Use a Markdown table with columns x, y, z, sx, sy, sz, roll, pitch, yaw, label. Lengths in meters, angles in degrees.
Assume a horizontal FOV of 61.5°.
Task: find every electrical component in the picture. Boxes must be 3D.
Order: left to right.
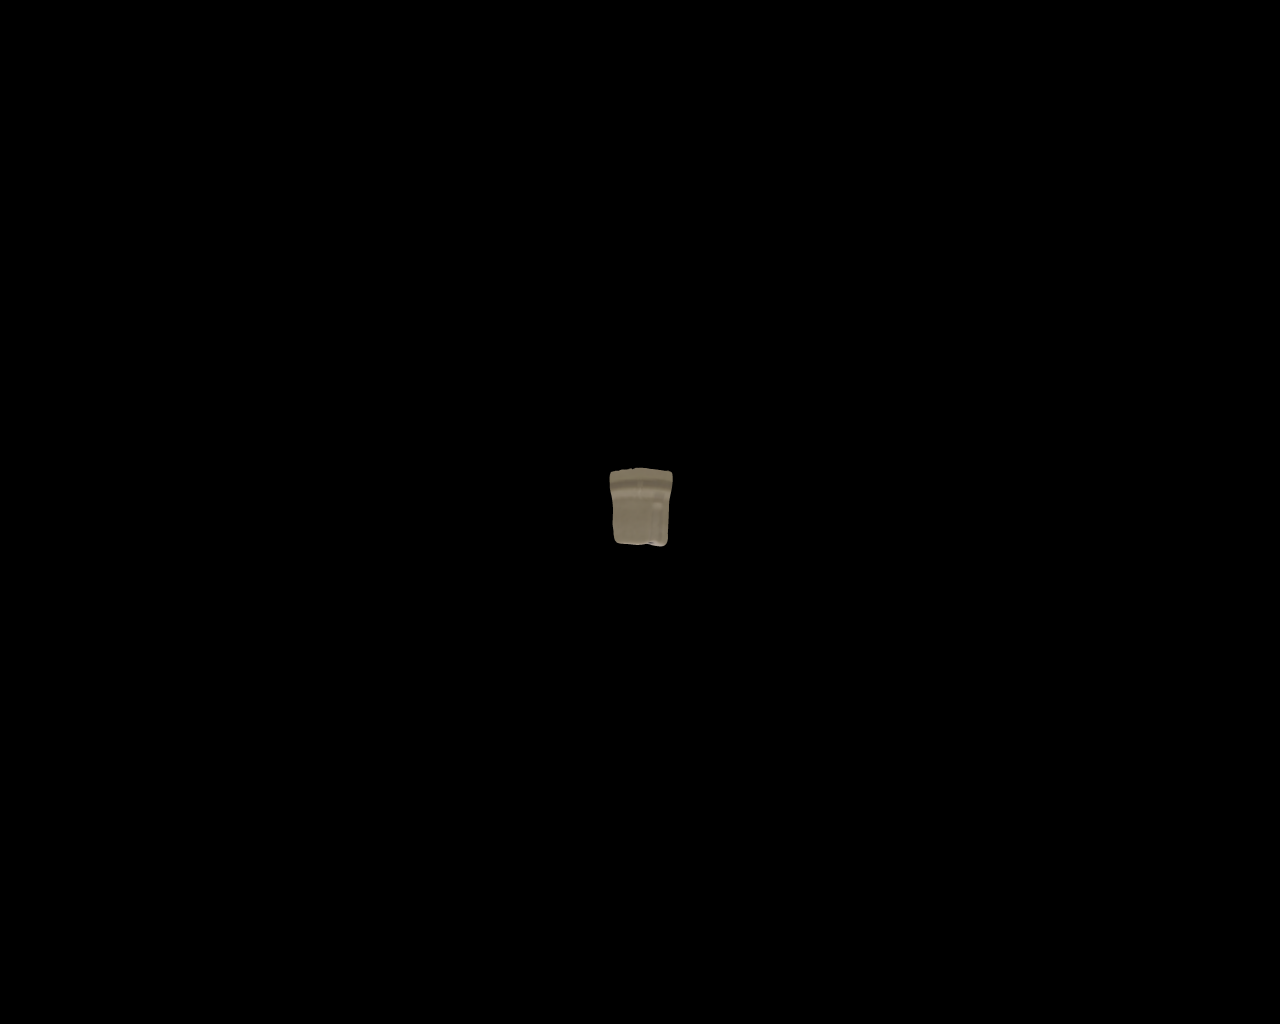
| x | y | z | sx | sy | sz | roll | pitch | yaw | label |
| --- | --- | --- | --- | --- | --- | --- | --- | --- | --- |
| 0.001 | -0.003 | 0.650 | 0.040 | 0.046 | 0.040 | 0 | -6 | 0 | electrical component |
